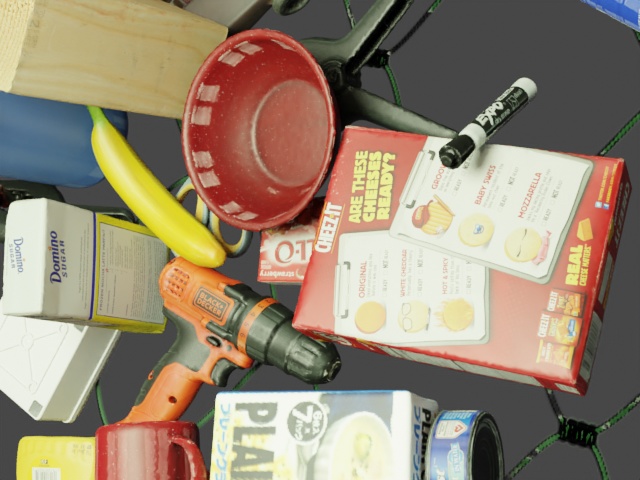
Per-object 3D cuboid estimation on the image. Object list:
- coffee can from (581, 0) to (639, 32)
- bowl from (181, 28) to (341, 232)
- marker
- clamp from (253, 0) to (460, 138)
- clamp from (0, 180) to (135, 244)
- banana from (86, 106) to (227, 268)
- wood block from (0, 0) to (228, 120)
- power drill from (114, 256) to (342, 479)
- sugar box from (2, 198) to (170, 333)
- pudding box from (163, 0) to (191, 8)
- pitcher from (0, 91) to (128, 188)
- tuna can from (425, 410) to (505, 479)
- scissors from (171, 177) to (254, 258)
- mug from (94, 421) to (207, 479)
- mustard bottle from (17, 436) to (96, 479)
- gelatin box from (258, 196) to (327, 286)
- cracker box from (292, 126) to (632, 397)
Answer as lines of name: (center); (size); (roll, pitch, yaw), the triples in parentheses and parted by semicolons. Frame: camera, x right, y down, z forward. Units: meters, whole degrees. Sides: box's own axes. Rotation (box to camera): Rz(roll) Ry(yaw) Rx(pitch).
coffee can: (0.218, -0.216, 0.768); (0.140, 0.102, 0.103); (38, 99, 28)
bowl: (-0.038, -0.088, 0.872); (0.162, 0.055, 0.162); (2, 93, 37)
marker: (0.122, -0.084, 0.772); (0.020, 0.120, 0.020); (25, 135, 27)
clamp: (0.025, -0.125, 0.893); (0.210, 0.036, 0.164); (-21, 72, 26)
clamp: (-0.257, -0.020, 1.013); (0.172, 0.120, 0.039); (39, 145, 40)
banana: (-0.146, -0.037, 0.928); (0.037, 0.069, 0.198); (-39, 71, -12)
wood block: (-0.184, -0.160, 0.862); (0.091, 0.205, 0.090); (26, 104, 32)
power drill: (-0.089, 0.127, 0.898); (0.185, 0.057, 0.188); (29, 93, 29)
sugar box: (-0.193, 0.026, 0.902); (0.048, 0.176, 0.093); (-5, 78, 27)
pudding box: (-0.153, -0.276, 1.018); (0.090, 0.039, 0.114); (-47, 61, 12)
pitcher: (-0.295, -0.122, 0.944); (0.145, 0.242, 0.149); (-28, 68, 26)
tuna can: (0.105, 0.165, 0.767); (0.034, 0.086, 0.086); (-5, 78, 25)
scissors: (-0.084, -0.072, 0.931); (0.096, 0.016, 0.202); (24, 105, 27)
mug: (-0.126, 0.182, 0.820); (0.117, 0.093, 0.081); (-20, 69, 49)
mustard bottle: (-0.228, 0.271, 0.943); (0.096, 0.058, 0.191); (-5, 78, 28)
gelatin box: (-0.006, 0.001, 0.890); (0.089, 0.030, 0.073); (0, 81, 28)
cracker box: (0.105, 0.013, 0.787); (0.214, 0.072, 0.164); (9, 76, 25)
